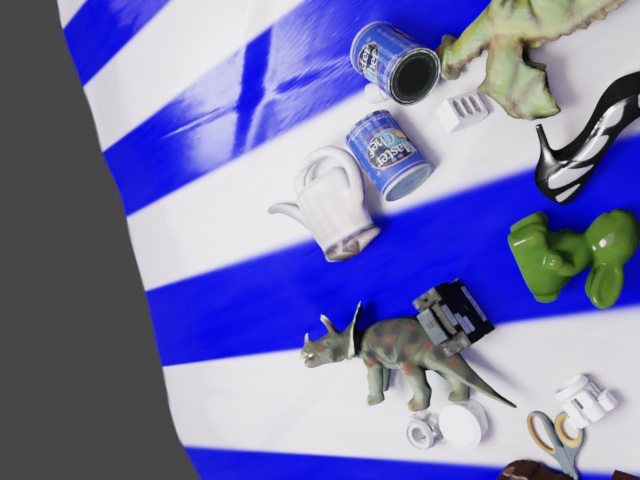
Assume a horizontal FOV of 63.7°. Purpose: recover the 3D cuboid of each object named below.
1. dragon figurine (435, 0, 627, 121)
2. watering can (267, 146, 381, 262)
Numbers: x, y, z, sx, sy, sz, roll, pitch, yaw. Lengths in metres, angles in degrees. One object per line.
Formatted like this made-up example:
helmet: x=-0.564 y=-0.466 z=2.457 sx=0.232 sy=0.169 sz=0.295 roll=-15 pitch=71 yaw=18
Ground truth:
dragon figurine: x=0.333 y=-0.299 z=0.761 sx=0.413 sy=0.123 sz=0.239 roll=22 pitch=119 yaw=45
watering can: x=0.003 y=-0.054 z=1.081 sx=0.342 sy=0.105 sz=0.226 roll=-38 pitch=76 yaw=55
